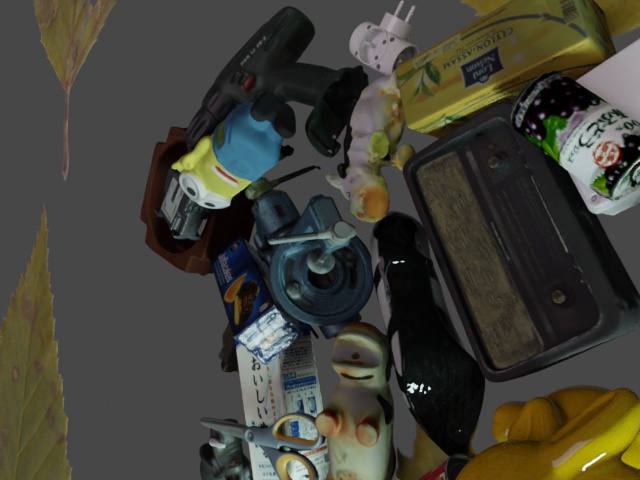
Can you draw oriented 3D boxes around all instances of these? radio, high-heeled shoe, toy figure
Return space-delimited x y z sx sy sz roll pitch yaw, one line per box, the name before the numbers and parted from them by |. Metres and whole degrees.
radio | 0.178 -0.001 0.491 0.131 0.073 0.229 -34 66 37
high-heeled shoe | 0.101 0.094 0.575 0.145 0.086 0.248 -136 37 -74
toy figure | -0.093 -0.099 0.621 0.082 0.089 0.180 52 131 -3

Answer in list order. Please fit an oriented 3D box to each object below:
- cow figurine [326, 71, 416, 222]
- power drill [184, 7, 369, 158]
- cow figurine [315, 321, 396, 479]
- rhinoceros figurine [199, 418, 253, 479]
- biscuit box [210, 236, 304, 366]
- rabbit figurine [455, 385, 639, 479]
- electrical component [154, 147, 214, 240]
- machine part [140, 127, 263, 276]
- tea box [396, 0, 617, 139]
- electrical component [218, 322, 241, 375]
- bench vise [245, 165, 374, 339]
cow figurine | 0.054 -0.099 0.592 0.098 0.068 0.167 2 66 54
power drill | -0.053 -0.178 0.687 0.208 0.086 0.232 32 87 39
cow figurine | 0.049 0.180 0.580 0.086 0.127 0.194 3 107 21
rhinoceros figurine | -0.134 0.354 0.764 0.112 0.073 0.190 -15 78 43
biscuit box | -0.086 0.068 0.683 0.063 0.059 0.203 -40 30 1
rabbit figurine | 0.181 0.177 0.398 0.162 0.173 0.122 -43 56 52
electrical component | -0.176 -0.067 0.729 0.075 0.047 0.119 42 114 36
machine part | -0.184 -0.061 0.828 0.202 0.087 0.200 26 104 43
tea box | 0.168 -0.156 0.495 0.170 0.098 0.068 -22 72 42
electrical component | -0.112 0.151 0.778 0.102 0.045 0.078 -65 22 16
bench vise | -0.011 0.002 0.606 0.240 0.129 0.223 123 129 -71
